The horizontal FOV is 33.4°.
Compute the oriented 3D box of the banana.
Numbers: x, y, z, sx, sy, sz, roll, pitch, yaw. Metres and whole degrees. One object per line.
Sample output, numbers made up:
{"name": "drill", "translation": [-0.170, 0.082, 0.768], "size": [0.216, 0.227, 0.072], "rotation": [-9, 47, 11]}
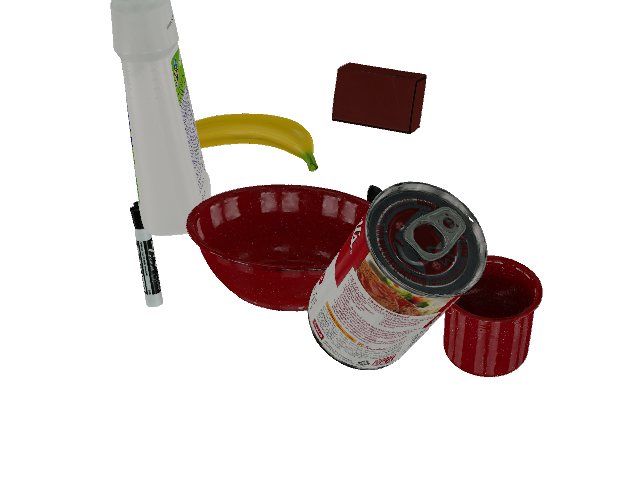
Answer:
{"name": "banana", "translation": [-0.090, -0.126, 1.289], "size": [0.198, 0.037, 0.069], "rotation": [8, 40, 15]}

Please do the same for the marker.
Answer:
{"name": "marker", "translation": [-0.191, 0.015, 1.170], "size": [0.020, 0.121, 0.020], "rotation": [-5, 21, 2]}

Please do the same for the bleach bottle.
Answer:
{"name": "bleach bottle", "translation": [-0.146, -0.130, 0.954], "size": [0.068, 0.251, 0.102], "rotation": [-6, 37, -2]}

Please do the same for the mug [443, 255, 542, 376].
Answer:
{"name": "mug", "translation": [0.155, 0.067, 1.014], "size": [0.093, 0.081, 0.117], "rotation": [-10, 40, -10]}

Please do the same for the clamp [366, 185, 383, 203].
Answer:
{"name": "clamp", "translation": [0.075, 0.017, 1.246], "size": [0.164, 0.036, 0.210], "rotation": [-21, 51, -39]}

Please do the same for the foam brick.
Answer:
{"name": "foam brick", "translation": [0.055, -0.134, 1.002], "size": [0.078, 0.051, 0.053], "rotation": [12, 17, 14]}

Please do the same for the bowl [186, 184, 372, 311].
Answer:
{"name": "bowl", "translation": [-0.023, 0.010, 0.829], "size": [0.162, 0.055, 0.162], "rotation": [2, 24, -1]}

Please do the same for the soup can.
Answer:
{"name": "soup can", "translation": [0.039, 0.023, 0.588], "size": [0.068, 0.068, 0.102], "rotation": [0, -29, -21]}
